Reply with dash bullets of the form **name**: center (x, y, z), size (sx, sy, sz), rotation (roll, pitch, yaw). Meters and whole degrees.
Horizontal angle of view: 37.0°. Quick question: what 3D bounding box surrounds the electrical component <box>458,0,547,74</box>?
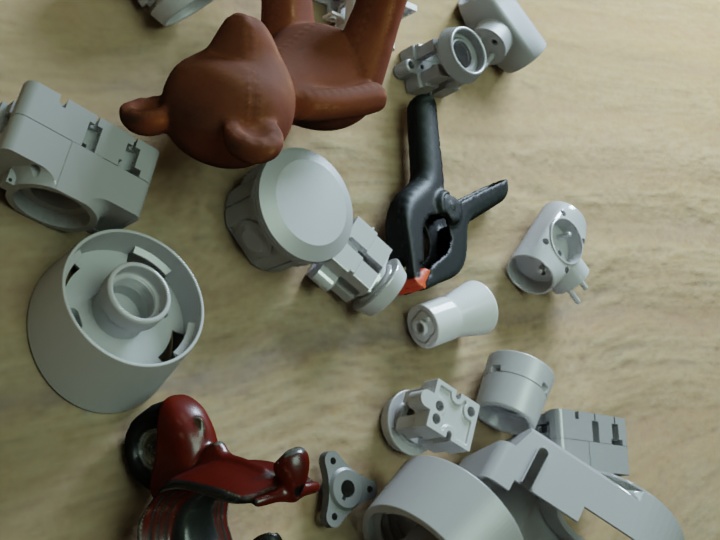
- **electrical component**: center (0.118, -0.206, 0.945), size (0.077, 0.044, 0.079), rotation (50, 50, -19)

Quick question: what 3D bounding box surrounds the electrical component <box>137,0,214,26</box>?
- **electrical component**: center (-0.125, -0.201, 0.720), size (0.078, 0.058, 0.057), rotation (-39, 101, -41)

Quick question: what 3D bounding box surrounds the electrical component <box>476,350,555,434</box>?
- **electrical component**: center (0.120, 0.097, 0.847), size (0.055, 0.055, 0.047), rotation (40, 58, -26)

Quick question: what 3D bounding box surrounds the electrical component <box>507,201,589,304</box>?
- **electrical component**: center (0.172, -0.006, 0.930), size (0.079, 0.044, 0.077), rotation (51, 50, -17)

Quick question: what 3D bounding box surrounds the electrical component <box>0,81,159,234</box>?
- **electrical component**: center (-0.174, -0.060, 0.637), size (0.089, 0.050, 0.055), rotation (29, 59, -32)

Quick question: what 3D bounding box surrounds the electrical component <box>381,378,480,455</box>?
- **electrical component**: center (0.049, 0.108, 0.778), size (0.066, 0.055, 0.048), rotation (35, 57, -29)

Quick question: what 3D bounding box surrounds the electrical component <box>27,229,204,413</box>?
- **electrical component**: center (-0.145, 0.028, 0.643), size (0.099, 0.064, 0.099), rotation (21, 51, -29)

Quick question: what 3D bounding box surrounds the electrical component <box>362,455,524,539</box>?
- **electrical component**: center (0.050, 0.186, 0.724), size (0.060, 0.108, 0.108), rotation (-38, 103, -35)

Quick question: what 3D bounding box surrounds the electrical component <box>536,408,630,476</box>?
- **electrical component**: center (0.174, 0.148, 0.881), size (0.089, 0.050, 0.055), rotation (13, 68, -38)

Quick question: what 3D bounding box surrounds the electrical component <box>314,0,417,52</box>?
- **electrical component**: center (0.001, -0.199, 0.842), size (0.081, 0.042, 0.063), rotation (13, 72, -38)

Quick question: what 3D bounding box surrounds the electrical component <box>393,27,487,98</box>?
- **electrical component**: center (0.070, -0.170, 0.883), size (0.066, 0.055, 0.048), rotation (-2, 78, -42)

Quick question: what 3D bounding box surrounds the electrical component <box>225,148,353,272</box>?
- **electrical component**: center (-0.049, -0.040, 0.741), size (0.080, 0.051, 0.080), rotation (14, 68, -38)

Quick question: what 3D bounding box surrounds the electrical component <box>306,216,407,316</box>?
- **electrical component**: center (0.000, 0.000, 0.777), size (0.055, 0.048, 0.066), rotation (42, 53, -15)

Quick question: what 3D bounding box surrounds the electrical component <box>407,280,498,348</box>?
- **electrical component**: center (0.069, 0.036, 0.830), size (0.065, 0.044, 0.044), rotation (-16, 88, -38)
